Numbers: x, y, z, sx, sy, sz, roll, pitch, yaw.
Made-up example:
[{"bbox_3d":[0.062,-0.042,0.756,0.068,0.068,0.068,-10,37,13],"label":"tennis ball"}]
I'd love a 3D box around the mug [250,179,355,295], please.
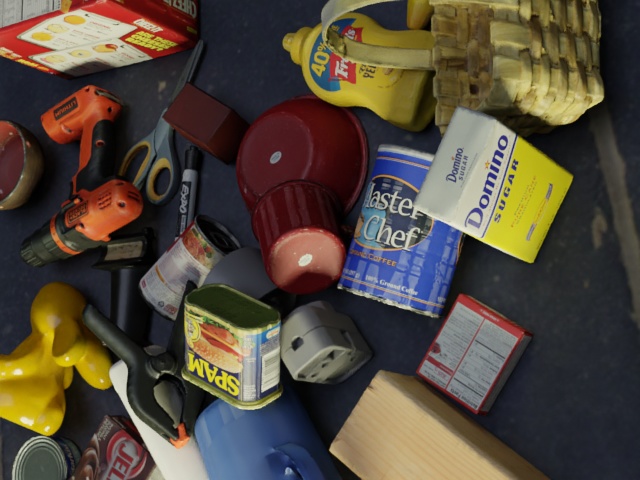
[{"bbox_3d":[-0.007,0.001,1.051,0.081,0.117,0.093,-105,28,-55],"label":"mug"}]

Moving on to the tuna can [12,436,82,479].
[{"bbox_3d":[-0.311,0.269,1.226,0.086,0.033,0.086,-7,76,31],"label":"tuna can"}]

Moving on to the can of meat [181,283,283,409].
[{"bbox_3d":[-0.082,0.097,0.998,0.102,0.057,0.084,22,121,36],"label":"can of meat"}]

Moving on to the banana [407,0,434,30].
[{"bbox_3d":[0.106,-0.310,1.088,0.070,0.037,0.198,-26,64,46],"label":"banana"}]

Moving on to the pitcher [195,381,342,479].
[{"bbox_3d":[-0.026,0.252,0.993,0.149,0.144,0.243,-36,60,17],"label":"pitcher"}]

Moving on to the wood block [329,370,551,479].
[{"bbox_3d":[0.121,0.212,0.936,0.206,0.090,0.091,37,99,32],"label":"wood block"}]

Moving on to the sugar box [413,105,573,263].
[{"bbox_3d":[0.153,-0.043,0.917,0.048,0.176,0.093,26,94,33],"label":"sugar box"}]

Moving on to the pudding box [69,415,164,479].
[{"bbox_3d":[-0.223,0.262,1.169,0.090,0.039,0.113,34,99,31],"label":"pudding box"}]

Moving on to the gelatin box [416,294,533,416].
[{"bbox_3d":[0.141,0.106,0.981,0.073,0.030,0.089,32,97,31],"label":"gelatin box"}]

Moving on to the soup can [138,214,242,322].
[{"bbox_3d":[-0.139,0.032,1.148,0.102,0.068,0.068,-47,60,16],"label":"soup can"}]

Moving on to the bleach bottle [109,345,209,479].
[{"bbox_3d":[-0.134,0.235,1.096,0.068,0.102,0.251,-27,71,-6],"label":"bleach bottle"}]

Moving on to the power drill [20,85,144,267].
[{"bbox_3d":[-0.286,-0.073,1.255,0.185,0.057,0.187,-24,61,28],"label":"power drill"}]

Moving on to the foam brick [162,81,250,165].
[{"bbox_3d":[-0.124,-0.129,1.175,0.078,0.053,0.051,34,86,31],"label":"foam brick"}]

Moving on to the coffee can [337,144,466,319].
[{"bbox_3d":[0.084,-0.008,0.996,0.103,0.102,0.140,16,89,33],"label":"coffee can"}]

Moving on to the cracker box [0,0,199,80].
[{"bbox_3d":[-0.272,-0.256,1.234,0.214,0.164,0.072,-8,78,31],"label":"cracker box"}]

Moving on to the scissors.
[{"bbox_3d":[-0.166,-0.125,1.228,0.096,0.016,0.202,44,104,29],"label":"scissors"}]

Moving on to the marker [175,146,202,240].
[{"bbox_3d":[-0.148,-0.046,1.198,0.020,0.020,0.121,0,80,32],"label":"marker"}]

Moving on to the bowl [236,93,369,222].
[{"bbox_3d":[-0.032,-0.082,1.113,0.162,0.055,0.162,-7,77,31],"label":"bowl"}]

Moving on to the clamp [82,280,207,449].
[{"bbox_3d":[-0.152,0.120,1.070,0.120,0.039,0.171,-24,75,-16],"label":"clamp"}]

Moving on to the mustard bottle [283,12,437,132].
[{"bbox_3d":[0.039,-0.181,1.087,0.192,0.058,0.096,23,91,34],"label":"mustard bottle"}]
